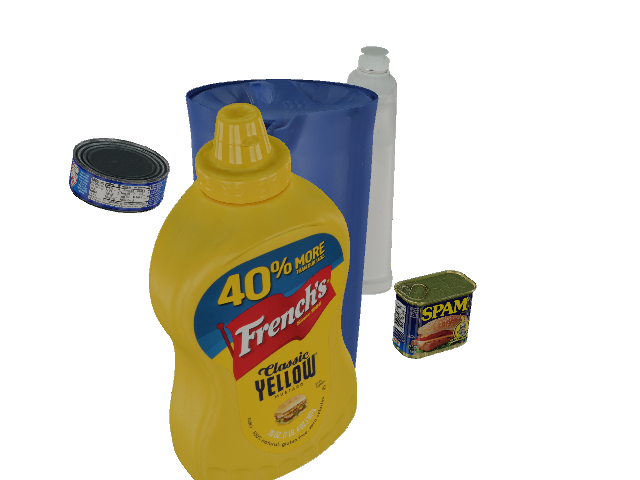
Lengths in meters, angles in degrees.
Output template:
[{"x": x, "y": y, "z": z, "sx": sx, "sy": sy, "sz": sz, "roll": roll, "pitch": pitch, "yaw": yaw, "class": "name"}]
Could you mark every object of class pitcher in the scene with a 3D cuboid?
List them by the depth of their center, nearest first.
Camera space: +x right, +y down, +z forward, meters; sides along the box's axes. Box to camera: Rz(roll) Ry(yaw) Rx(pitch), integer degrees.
[{"x": -0.024, "y": 0.004, "z": 0.784, "sx": 0.149, "sy": 0.243, "sz": 0.145, "roll": -10, "pitch": 21, "yaw": -29, "class": "pitcher"}]

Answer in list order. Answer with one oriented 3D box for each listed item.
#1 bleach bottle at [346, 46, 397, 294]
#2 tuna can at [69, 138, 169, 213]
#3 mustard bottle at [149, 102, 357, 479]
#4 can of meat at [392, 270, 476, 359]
[{"x": 0.048, "y": -0.075, "z": 1.115, "sx": 0.068, "sy": 0.251, "sz": 0.102, "roll": -1, "pitch": 28, "yaw": -8, "class": "bleach bottle"}, {"x": -0.179, "y": -0.058, "z": 0.950, "sx": 0.086, "sy": 0.034, "sz": 0.086, "roll": 13, "pitch": 26, "yaw": -6, "class": "tuna can"}, {"x": -0.030, "y": 0.025, "z": 0.495, "sx": 0.096, "sy": 0.192, "sz": 0.058, "roll": -22, "pitch": 39, "yaw": -25, "class": "mustard bottle"}, {"x": 0.140, "y": 0.093, "z": 1.335, "sx": 0.101, "sy": 0.084, "sz": 0.058, "roll": -12, "pitch": 30, "yaw": -26, "class": "can of meat"}]
